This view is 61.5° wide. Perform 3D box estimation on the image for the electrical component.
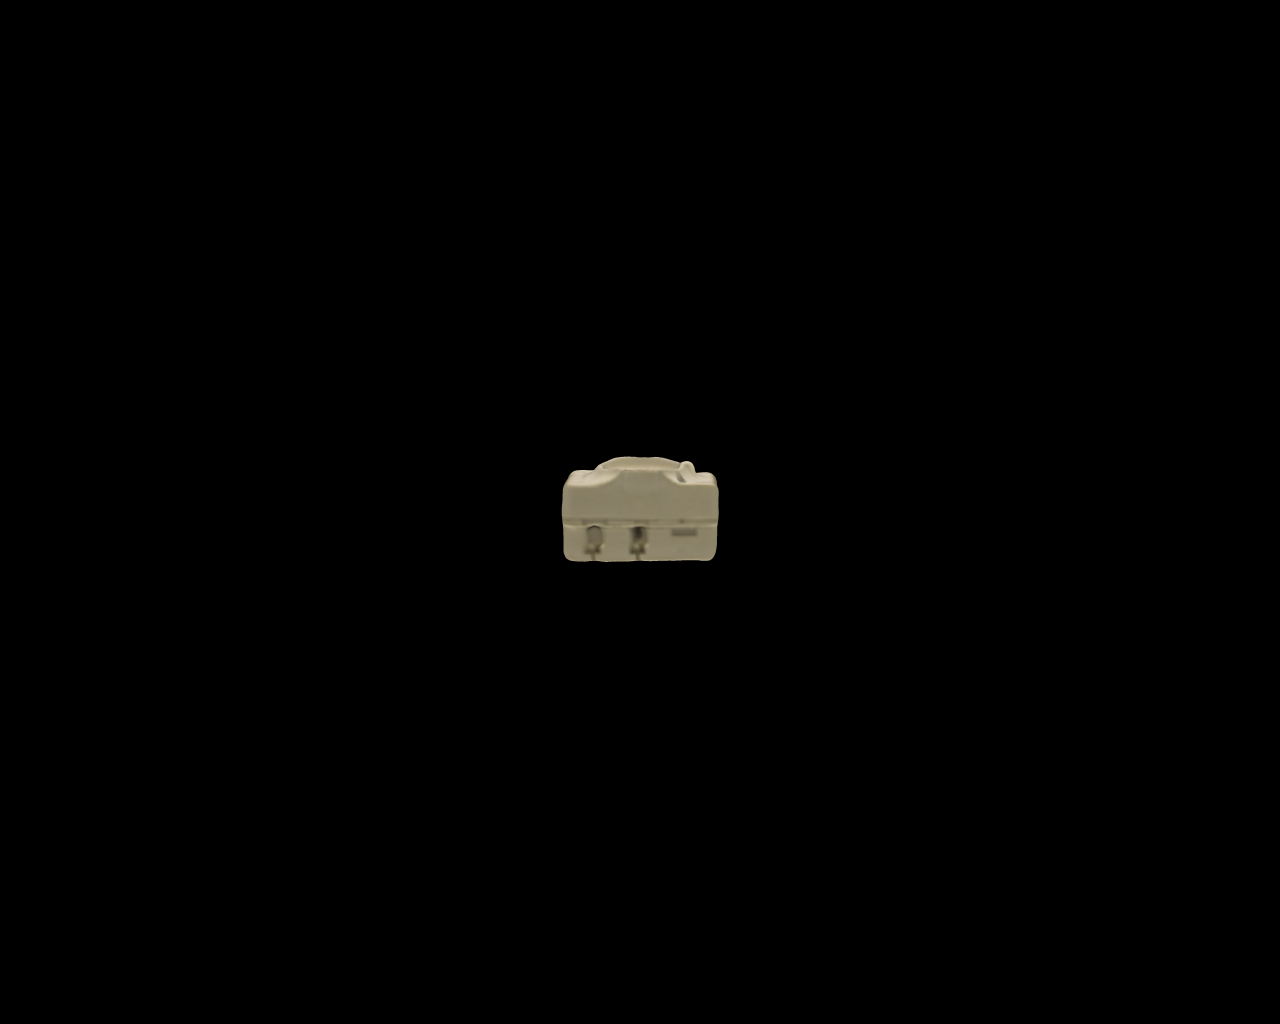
[{"bbox_3d":[0.001,-0.003,0.650,0.089,0.055,0.050,0,12,2],"label":"electrical component"}]
